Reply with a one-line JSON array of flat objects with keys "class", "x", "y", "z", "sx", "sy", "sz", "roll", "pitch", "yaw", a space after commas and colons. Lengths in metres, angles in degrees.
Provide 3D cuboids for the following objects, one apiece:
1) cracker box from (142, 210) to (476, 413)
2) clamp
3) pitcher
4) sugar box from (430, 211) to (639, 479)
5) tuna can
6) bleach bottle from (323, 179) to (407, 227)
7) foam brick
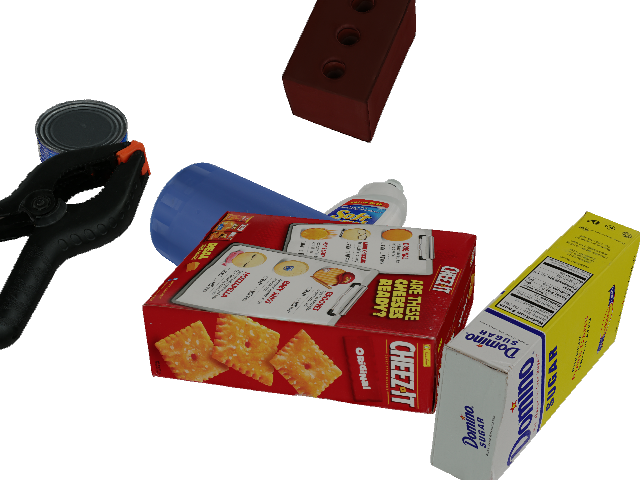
[{"class": "cracker box", "x": -0.002, "y": 0.049, "z": 0.806, "sx": 0.214, "sy": 0.072, "sz": 0.164, "roll": 6, "pitch": 28, "yaw": 16}, {"class": "clamp", "x": -0.188, "y": -0.014, "z": 0.690, "sx": 0.120, "sy": 0.039, "sz": 0.171, "roll": 32, "pitch": 55, "yaw": 18}, {"class": "pitcher", "x": -0.055, "y": 0.024, "z": 1.036, "sx": 0.243, "sy": 0.145, "sz": 0.148, "roll": 28, "pitch": 30, "yaw": 30}, {"class": "sugar box", "x": 0.132, "y": 0.062, "z": 0.643, "sx": 0.048, "sy": 0.093, "sz": 0.175, "roll": 22, "pitch": 40, "yaw": 27}, {"class": "tuna can", "x": -0.226, "y": -0.096, "z": 1.013, "sx": 0.086, "sy": 0.034, "sz": 0.086, "roll": 3, "pitch": 43, "yaw": -3}, {"class": "bleach bottle", "x": 0.035, "y": -0.010, "z": 1.337, "sx": 0.103, "sy": 0.068, "sz": 0.250, "roll": 13, "pitch": 35, "yaw": 23}, {"class": "foam brick", "x": 0.018, "y": -0.107, "z": 0.618, "sx": 0.053, "sy": 0.078, "sz": 0.051, "roll": 19, "pitch": -15, "yaw": 12}]
